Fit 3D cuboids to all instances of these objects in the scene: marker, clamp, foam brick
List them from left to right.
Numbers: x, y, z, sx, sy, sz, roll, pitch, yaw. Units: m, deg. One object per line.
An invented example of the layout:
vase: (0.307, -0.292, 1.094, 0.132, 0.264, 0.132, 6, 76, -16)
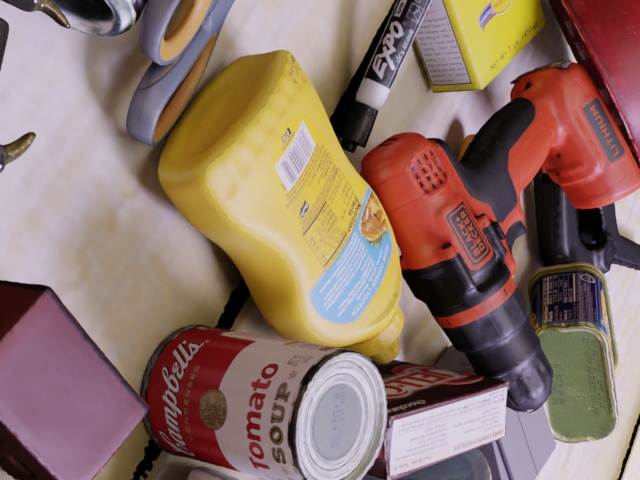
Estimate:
foam brick: (-0.121, 0.061, 0.442, 0.051, 0.053, 0.078, -54, 128, -31)
marker: (0.040, -0.107, 0.615, 0.020, 0.020, 0.121, 22, 93, -47)
clamp: (0.215, 0.007, 0.832, 0.164, 0.036, 0.210, -49, 127, -36)

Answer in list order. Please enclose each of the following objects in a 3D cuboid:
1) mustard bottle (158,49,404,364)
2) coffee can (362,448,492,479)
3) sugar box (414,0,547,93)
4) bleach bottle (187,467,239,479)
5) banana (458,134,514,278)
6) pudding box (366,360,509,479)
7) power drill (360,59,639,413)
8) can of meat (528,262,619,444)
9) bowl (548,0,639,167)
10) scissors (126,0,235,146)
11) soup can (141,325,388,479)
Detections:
mustard bottle: (-0.004, 0.001, 0.565, 0.191, 0.058, 0.096, 56, 47, -35)
coffee can: (0.066, 0.199, 0.627, 0.102, 0.103, 0.140, -42, 123, -38)
sugar box: (0.080, -0.190, 0.658, 0.093, 0.048, 0.176, -46, 127, -35)
bleach bottle: (-0.059, 0.245, 0.509, 0.102, 0.068, 0.251, 22, 80, -6)
banana: (0.115, 0.029, 0.725, 0.069, 0.037, 0.198, -71, 150, -62)
pudding box: (0.038, 0.097, 0.597, 0.113, 0.090, 0.039, -9, 100, -48)
power drill: (0.126, -0.013, 0.658, 0.187, 0.057, 0.184, -40, 106, -36)
can of meat: (0.181, 0.081, 0.757, 0.084, 0.057, 0.102, -67, 145, -61)
bowl: (0.210, -0.129, 0.738, 0.162, 0.055, 0.162, 58, 14, -23)
scissors: (-0.043, -0.137, 0.511, 0.096, 0.016, 0.201, 99, 15, -69)
soup can: (-0.027, 0.080, 0.512, 0.068, 0.102, 0.068, -5, 97, -48)
